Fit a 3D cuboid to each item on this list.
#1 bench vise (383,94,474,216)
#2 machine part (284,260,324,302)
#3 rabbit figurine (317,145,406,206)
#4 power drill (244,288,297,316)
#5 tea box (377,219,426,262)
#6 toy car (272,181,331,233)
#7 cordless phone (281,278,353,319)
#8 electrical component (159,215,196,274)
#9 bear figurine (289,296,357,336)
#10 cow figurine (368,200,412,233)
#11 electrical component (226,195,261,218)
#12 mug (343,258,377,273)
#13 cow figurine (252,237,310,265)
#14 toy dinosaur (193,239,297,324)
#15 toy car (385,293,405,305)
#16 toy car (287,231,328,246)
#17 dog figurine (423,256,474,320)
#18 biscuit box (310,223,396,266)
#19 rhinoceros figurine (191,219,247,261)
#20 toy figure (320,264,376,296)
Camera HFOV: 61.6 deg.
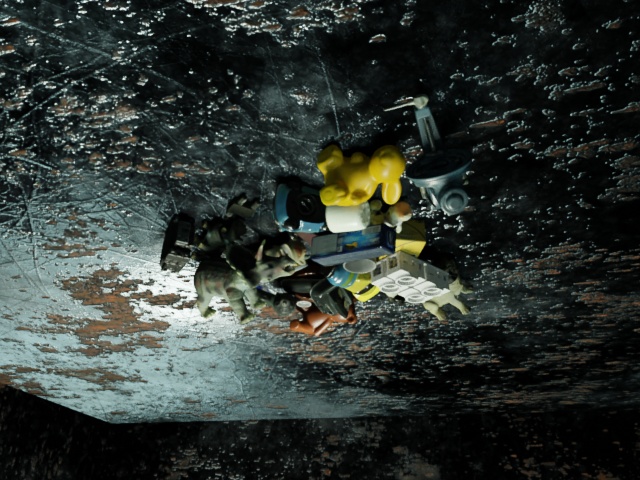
[{"bbox_3d":[0.213,-0.158,0.994,0.129,0.224,0.240,-14,116,18],"label":"bench vise"},{"bbox_3d":[-0.017,0.118,1.556,0.179,0.056,0.179,2,148,1],"label":"machine part"},{"bbox_3d":[0.101,-0.126,1.072,0.173,0.122,0.162,-25,145,37],"label":"rabbit figurine"},{"bbox_3d":[-0.164,0.158,1.538,0.207,0.086,0.232,13,171,7],"label":"power drill"},{"bbox_3d":[0.197,0.017,1.357,0.098,0.068,0.169,4,148,-3],"label":"tea box"},{"bbox_3d":[-0.043,-0.069,1.214,0.161,0.109,0.103,6,173,-29],"label":"toy car"},{"bbox_3d":[-0.011,0.154,1.508,0.184,0.089,0.146,2,149,23],"label":"cordless phone"},{"bbox_3d":[-0.353,0.007,1.335,0.058,0.115,0.134,12,148,-25],"label":"electrical component"},{"bbox_3d":[0.015,0.225,1.676,0.132,0.120,0.196,31,137,-33],"label":"bear figurine"},{"bbox_3d":[0.136,-0.045,1.257,0.167,0.068,0.098,-4,155,17],"label":"cow figurine"},{"bbox_3d":[-0.184,-0.075,1.273,0.063,0.021,0.094,20,145,-28],"label":"electrical component"},{"bbox_3d":[0.103,0.023,1.336,0.081,0.107,0.109,-8,152,19],"label":"mug"},{"bbox_3d":[-0.113,0.048,1.400,0.127,0.085,0.195,-27,-174,-39],"label":"cow figurine"},{"bbox_3d":[-0.244,0.100,1.352,0.405,0.192,0.131,-6,-164,40],"label":"toy dinosaur"},{"bbox_3d":[0.233,0.142,1.533,0.073,0.056,0.201,-35,160,11],"label":"toy car"},{"bbox_3d":[-0.003,-0.004,1.349,0.089,0.053,0.202,-26,145,19],"label":"toy car"},{"bbox_3d":[0.328,0.121,1.516,0.172,0.121,0.190,-21,128,28],"label":"dog figurine"},{"bbox_3d":[0.076,0.013,1.242,0.203,0.059,0.062,-10,154,35],"label":"biscuit box"},{"bbox_3d":[-0.255,0.004,1.362,0.112,0.073,0.190,22,145,-27],"label":"rhinoceros figurine"},{"bbox_3d":[0.075,0.092,1.402,0.180,0.082,0.089,15,134,-38],"label":"toy figure"}]
